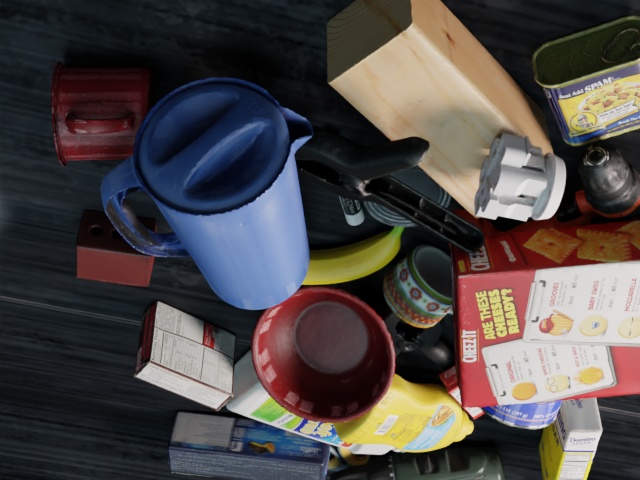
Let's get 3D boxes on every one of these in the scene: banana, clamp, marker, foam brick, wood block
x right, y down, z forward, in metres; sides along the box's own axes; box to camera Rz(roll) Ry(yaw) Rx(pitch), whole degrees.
[{"bbox_3d":[0.001,0.017,1.120,0.198,0.037,0.069,-11,117,11],"label":"banana"},{"bbox_3d":[0.046,-0.054,0.960,0.210,0.036,0.164,17,159,42],"label":"clamp"},{"bbox_3d":[0.022,-0.061,1.045,0.020,0.020,0.121,-9,136,11],"label":"marker"},{"bbox_3d":[-0.210,0.009,1.103,0.078,0.053,0.051,7,136,-7],"label":"foam brick"},{"bbox_3d":[0.112,0.111,1.212,0.120,0.039,0.171,-2,144,-6],"label":"clamp"},{"bbox_3d":[0.107,-0.123,0.923,0.090,0.091,0.205,-31,127,29],"label":"wood block"}]

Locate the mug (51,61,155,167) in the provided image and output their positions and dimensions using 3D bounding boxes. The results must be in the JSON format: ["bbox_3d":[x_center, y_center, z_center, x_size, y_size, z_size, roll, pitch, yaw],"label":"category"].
[{"bbox_3d":[-0.189,-0.110,0.936,0.081,0.117,0.093,-1,103,-4],"label":"mug"}]

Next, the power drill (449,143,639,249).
[{"bbox_3d":[0.220,-0.021,1.026,0.188,0.057,0.184,-16,151,22],"label":"power drill"}]

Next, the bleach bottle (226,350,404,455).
[{"bbox_3d":[0.013,0.205,1.299,0.250,0.068,0.103,26,132,-26],"label":"bleach bottle"}]

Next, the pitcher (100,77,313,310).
[{"bbox_3d":[-0.086,-0.026,0.975,0.149,0.145,0.243,23,159,17],"label":"pitcher"}]

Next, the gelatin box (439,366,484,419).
[{"bbox_3d":[0.189,0.165,1.250,0.073,0.030,0.089,-35,138,8],"label":"gelatin box"}]

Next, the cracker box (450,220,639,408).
[{"bbox_3d":[0.234,0.069,1.007,0.213,0.072,0.164,-5,124,3],"label":"cracker box"}]

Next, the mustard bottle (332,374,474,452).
[{"bbox_3d":[0.113,0.211,1.276,0.191,0.058,0.096,18,118,-36],"label":"mustard bottle"}]

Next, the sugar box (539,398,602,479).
[{"bbox_3d":[0.304,0.245,1.309,0.048,0.093,0.176,-2,136,3],"label":"sugar box"}]

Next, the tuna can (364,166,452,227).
[{"bbox_3d":[0.084,-0.054,1.039,0.086,0.033,0.086,1,137,1],"label":"tuna can"}]

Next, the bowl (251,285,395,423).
[{"bbox_3d":[0.007,0.119,1.182,0.162,0.055,0.162,4,108,12],"label":"bowl"}]

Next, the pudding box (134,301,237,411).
[{"bbox_3d":[-0.150,0.130,1.203,0.113,0.090,0.039,26,131,-24],"label":"pudding box"}]

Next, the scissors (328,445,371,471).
[{"bbox_3d":[0.040,0.320,1.453,0.096,0.016,0.202,-5,136,9],"label":"scissors"}]

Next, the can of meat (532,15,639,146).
[{"bbox_3d":[0.247,-0.136,0.930,0.102,0.057,0.084,-16,136,19],"label":"can of meat"}]

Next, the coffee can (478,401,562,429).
[{"bbox_3d":[0.226,0.115,1.136,0.102,0.103,0.140,10,118,-9],"label":"coffee can"}]
